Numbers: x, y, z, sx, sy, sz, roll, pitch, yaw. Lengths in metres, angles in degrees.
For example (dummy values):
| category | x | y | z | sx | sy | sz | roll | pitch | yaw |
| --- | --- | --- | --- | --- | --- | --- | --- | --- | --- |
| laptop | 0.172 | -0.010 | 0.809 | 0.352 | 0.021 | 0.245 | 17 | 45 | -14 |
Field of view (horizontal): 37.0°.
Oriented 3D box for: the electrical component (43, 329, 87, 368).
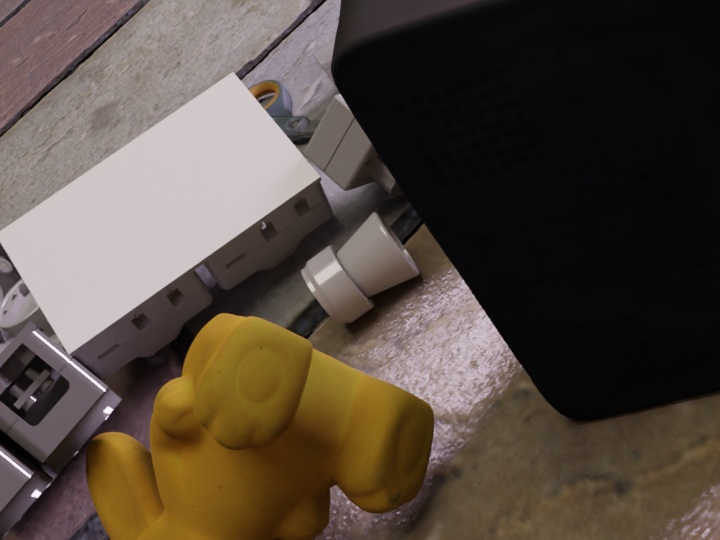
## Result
| category | x | y | z | sx | sy | sz | roll | pitch | yaw |
| --- | --- | --- | --- | --- | --- | --- | --- | --- | --- |
| electrical component | -0.215 | 0.064 | 0.749 | 0.081 | 0.043 | 0.043 | -28 | 37 | 15 |

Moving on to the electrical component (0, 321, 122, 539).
| category | x | y | z | sx | sy | sz | roll | pitch | yaw |
| --- | --- | --- | --- | --- | --- | --- | --- | --- | --- |
| electrical component | -0.196 | 0.097 | 0.617 | 0.105 | 0.060 | 0.186 | -51 | 5 | -15 |

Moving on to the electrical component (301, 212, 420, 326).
| category | x | y | z | sx | sy | sz | roll | pitch | yaw |
| --- | --- | --- | --- | --- | --- | --- | --- | --- | --- |
| electrical component | 0.000 | 0.000 | 0.624 | 0.055 | 0.045 | 0.045 | -36 | 36 | 6 |

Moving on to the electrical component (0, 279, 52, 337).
| category | x | y | z | sx | sy | sz | roll | pitch | yaw |
| --- | --- | --- | --- | --- | --- | --- | --- | --- | --- |
| electrical component | -0.231 | 0.034 | 0.791 | 0.055 | 0.047 | 0.055 | -24 | 38 | 20 |

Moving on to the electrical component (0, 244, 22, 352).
| category | x | y | z | sx | sy | sz | roll | pitch | yaw |
| --- | --- | --- | --- | --- | --- | --- | --- | --- | --- |
| electrical component | -0.293 | 0.018 | 0.826 | 0.099 | 0.099 | 0.064 | -47 | 30 | -10 |

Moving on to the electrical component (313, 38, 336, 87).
| category | x | y | z | sx | sy | sz | roll | pitch | yaw |
| --- | --- | --- | --- | --- | --- | --- | --- | --- | --- |
| electrical component | 0.013 | -0.156 | 0.781 | 0.077 | 0.043 | 0.079 | -36 | 35 | 6 |

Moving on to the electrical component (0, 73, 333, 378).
| category | x | y | z | sx | sy | sz | roll | pitch | yaw |
| --- | --- | --- | --- | --- | --- | --- | --- | --- | --- |
| electrical component | -0.124 | -0.028 | 0.703 | 0.186 | 0.060 | 0.105 | -36 | 63 | -6 |

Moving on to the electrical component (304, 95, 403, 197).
| category | x | y | z | sx | sy | sz | roll | pitch | yaw |
| --- | --- | --- | --- | --- | --- | --- | --- | --- | --- |
| electrical component | 0.019 | -0.072 | 0.671 | 0.066 | 0.077 | 0.047 | -24 | -28 | -54 |
